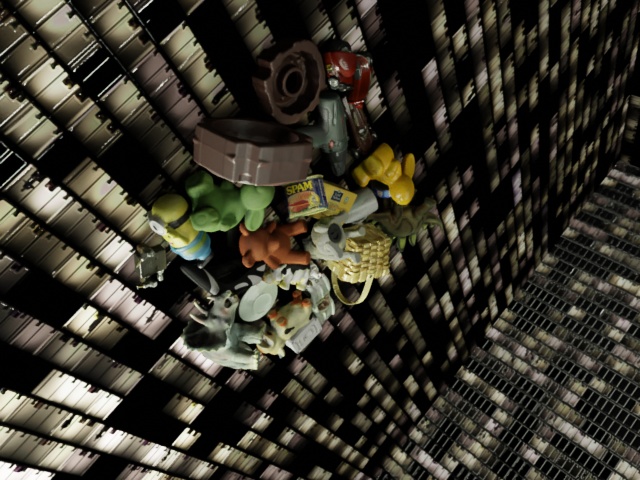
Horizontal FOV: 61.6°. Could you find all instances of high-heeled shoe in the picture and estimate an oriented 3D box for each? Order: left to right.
[{"bbox_3d":[-0.215,0.063,1.258,0.145,0.086,0.248,-55,150,-8],"label":"high-heeled shoe"}]

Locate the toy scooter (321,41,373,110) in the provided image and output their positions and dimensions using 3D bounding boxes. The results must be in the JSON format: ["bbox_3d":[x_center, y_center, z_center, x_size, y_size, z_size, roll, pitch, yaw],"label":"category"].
[{"bbox_3d":[0.067,-0.373,1.232,0.184,0.075,0.135,-7,99,-53],"label":"toy scooter"}]

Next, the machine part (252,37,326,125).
[{"bbox_3d":[-0.065,-0.338,1.142,0.179,0.056,0.179,-29,135,-34],"label":"machine part"}]

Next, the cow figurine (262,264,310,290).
[{"bbox_3d":[-0.089,0.079,1.426,0.167,0.068,0.098,11,102,-56],"label":"cow figurine"}]

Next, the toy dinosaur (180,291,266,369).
[{"bbox_3d":[-0.236,0.252,1.326,0.404,0.192,0.131,113,-10,-64],"label":"toy dinosaur"}]

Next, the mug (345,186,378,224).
[{"bbox_3d":[0.097,-0.088,1.519,0.107,0.081,0.109,-28,147,-18],"label":"mug"}]

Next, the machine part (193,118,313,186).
[{"bbox_3d":[-0.131,-0.176,1.061,0.201,0.201,0.087,-12,123,-45],"label":"machine part"}]

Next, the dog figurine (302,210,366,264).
[{"bbox_3d":[-0.003,0.000,1.389,0.172,0.191,0.121,40,58,-36],"label":"dog figurine"}]

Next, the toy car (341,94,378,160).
[{"bbox_3d":[0.097,-0.293,1.375,0.089,0.053,0.201,-42,144,-14],"label":"toy car"}]

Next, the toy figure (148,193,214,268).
[{"bbox_3d":[-0.283,-0.020,1.111,0.180,0.082,0.089,54,54,-45],"label":"toy figure"}]

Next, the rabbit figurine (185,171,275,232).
[{"bbox_3d":[-0.167,-0.073,1.105,0.170,0.121,0.159,-17,156,8],"label":"rabbit figurine"}]

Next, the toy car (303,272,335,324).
[{"bbox_3d":[0.000,0.175,1.616,0.073,0.056,0.201,-39,142,-23],"label":"toy car"}]

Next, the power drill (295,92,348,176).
[{"bbox_3d":[-0.012,-0.221,1.275,0.207,0.086,0.231,-26,133,-30],"label":"power drill"}]

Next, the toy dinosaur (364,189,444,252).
[{"bbox_3d":[0.279,-0.066,1.728,0.471,0.105,0.198,-2,126,-39],"label":"toy dinosaur"}]

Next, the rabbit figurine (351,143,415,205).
[{"bbox_3d":[0.193,-0.174,1.475,0.162,0.173,0.122,-41,179,-42],"label":"rabbit figurine"}]

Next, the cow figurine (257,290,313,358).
[{"bbox_3d":[-0.102,0.249,1.536,0.195,0.086,0.127,-39,135,-25],"label":"cow figurine"}]

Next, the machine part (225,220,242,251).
[{"bbox_3d":[-0.196,-0.039,1.236,0.084,0.039,0.138,-30,136,-45],"label":"machine part"}]

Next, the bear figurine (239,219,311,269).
[{"bbox_3d":[-0.108,0.005,1.268,0.195,0.132,0.120,22,62,-77],"label":"bear figurine"}]

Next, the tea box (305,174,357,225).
[{"bbox_3d":[0.011,-0.104,1.403,0.169,0.068,0.098,10,109,-52],"label":"tea box"}]

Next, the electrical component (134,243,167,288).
[{"bbox_3d":[-0.352,0.053,1.113,0.078,0.045,0.102,-16,128,-41],"label":"electrical component"}]
